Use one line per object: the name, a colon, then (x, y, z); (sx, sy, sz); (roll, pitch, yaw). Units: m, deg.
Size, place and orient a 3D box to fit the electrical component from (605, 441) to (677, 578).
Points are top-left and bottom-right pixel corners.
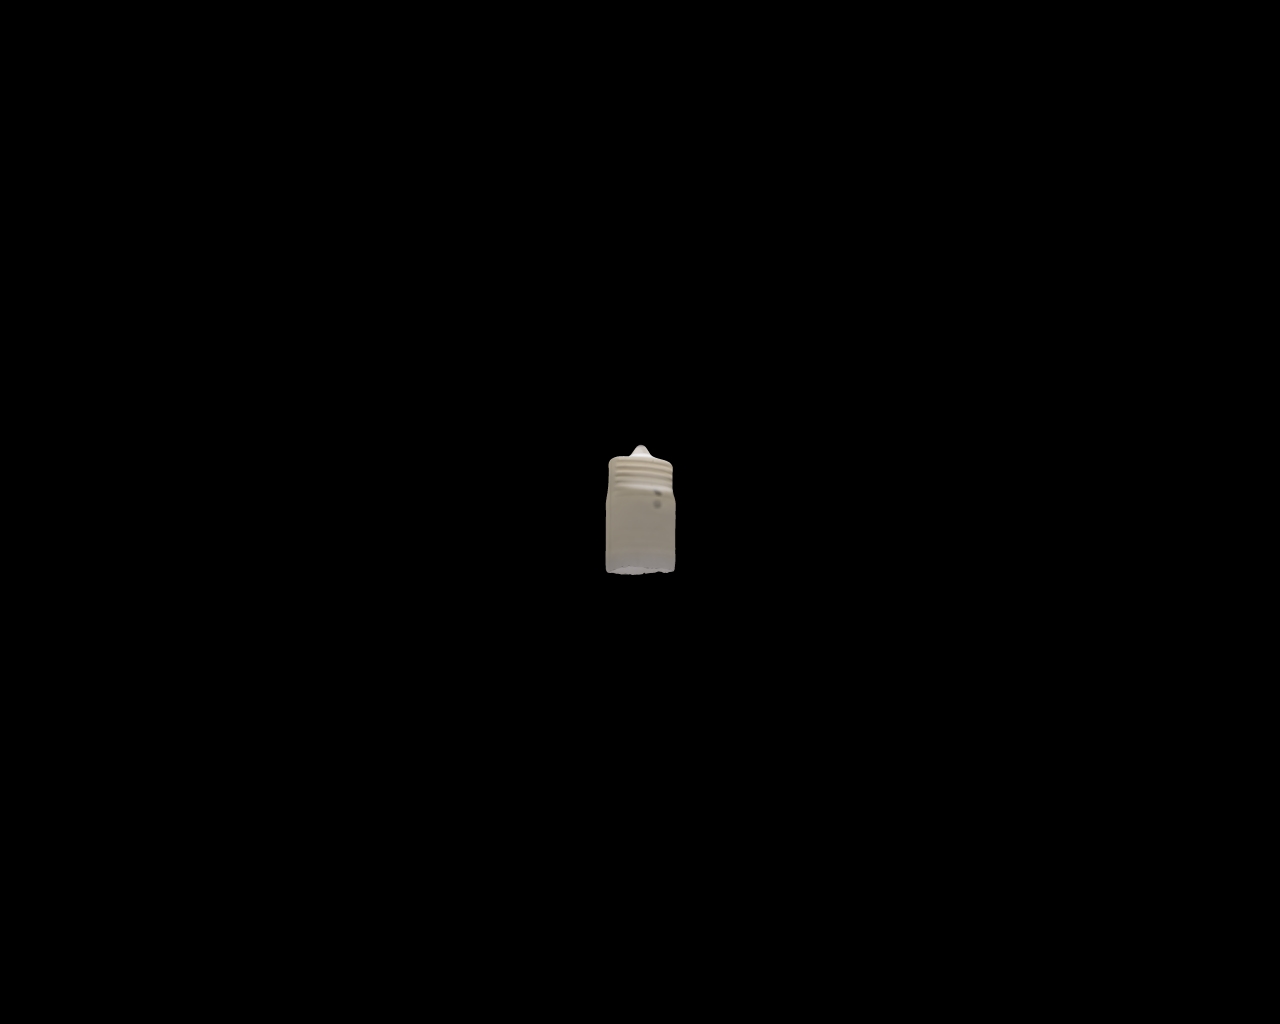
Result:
electrical component: (0.001, -0.003, 0.650); (0.043, 0.081, 0.043); (0, -9, 0)
